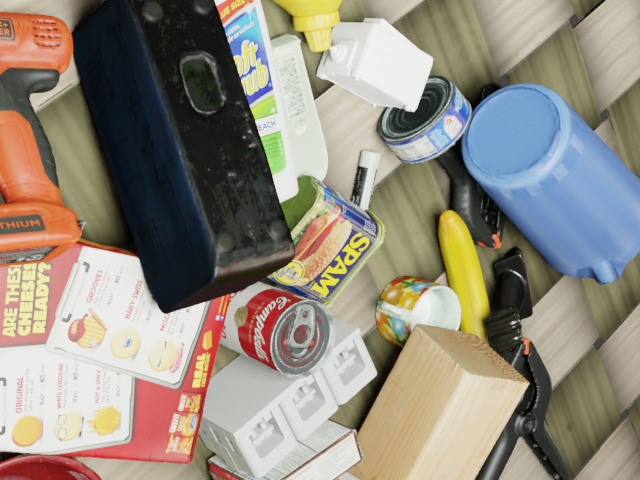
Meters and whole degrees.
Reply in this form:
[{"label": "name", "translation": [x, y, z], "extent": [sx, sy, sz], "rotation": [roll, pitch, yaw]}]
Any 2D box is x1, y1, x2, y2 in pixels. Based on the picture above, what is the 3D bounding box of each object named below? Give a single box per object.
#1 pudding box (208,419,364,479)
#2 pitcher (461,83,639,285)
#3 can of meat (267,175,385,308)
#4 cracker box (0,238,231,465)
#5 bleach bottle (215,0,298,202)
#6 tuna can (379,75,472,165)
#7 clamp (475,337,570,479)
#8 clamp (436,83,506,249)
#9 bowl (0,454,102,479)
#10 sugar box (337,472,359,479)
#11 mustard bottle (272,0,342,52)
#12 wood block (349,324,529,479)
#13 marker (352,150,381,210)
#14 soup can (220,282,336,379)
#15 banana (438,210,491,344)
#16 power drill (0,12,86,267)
[{"label": "pudding box", "translation": [-0.032, 0.201, 0.973], "extent": [0.113, 0.090, 0.039], "rotation": [-30, 118, -32]}, {"label": "pitcher", "translation": [0.233, -0.068, 1.068], "extent": [0.242, 0.149, 0.145], "rotation": [33, 85, -52]}, {"label": "can of meat", "translation": [-0.006, 0.001, 0.959], "extent": [0.083, 0.057, 0.102], "rotation": [32, 103, -35]}, {"label": "cracker box", "translation": [-0.186, 0.083, 0.842], "extent": [0.213, 0.072, 0.164], "rotation": [14, 90, -38]}, {"label": "bleach bottle", "translation": [-0.087, -0.147, 0.874], "extent": [0.102, 0.068, 0.251], "rotation": [-22, 110, -32]}, {"label": "tuna can", "translation": [0.098, -0.114, 1.008], "extent": [0.033, 0.086, 0.086], "rotation": [46, 72, -33]}, {"label": "clamp", "translation": [0.216, 0.212, 1.205], "extent": [0.164, 0.036, 0.210], "rotation": [-19, 110, -33]}, {"label": "clamp", "translation": [0.153, -0.064, 1.091], "extent": [0.120, 0.039, 0.171], "rotation": [-23, 113, -34]}, {"label": "bowl", "translation": [-0.243, 0.238, 0.842], "extent": [0.161, 0.055, 0.162], "rotation": [-9, 106, -36]}, {"label": "sugar box", "translation": [-0.045, 0.255, 0.975], "extent": [0.175, 0.093, 0.048], "rotation": [-17, 112, -35]}, {"label": "mustard bottle", "translation": [-0.014, -0.256, 0.907], "extent": [0.096, 0.058, 0.191], "rotation": [-24, 114, -37]}, {"label": "wood block", "translation": [0.101, 0.195, 1.039], "extent": [0.090, 0.091, 0.206], "rotation": [13, 111, -38]}, {"label": "marker", "translation": [0.037, -0.025, 1.023], "extent": [0.020, 0.020, 0.121], "rotation": [9, 95, -39]}, {"label": "soup can", "translation": [-0.043, 0.075, 0.930], "extent": [0.068, 0.102, 0.068], "rotation": [-9, 106, -36]}, {"label": "banana", "translation": [0.154, 0.053, 1.107], "extent": [0.037, 0.069, 0.198], "rotation": [-14, 107, 4]}, {"label": "power drill", "translation": [-0.245, -0.075, 0.726], "extent": [0.184, 0.057, 0.187], "rotation": [-5, 76, -35]}]
